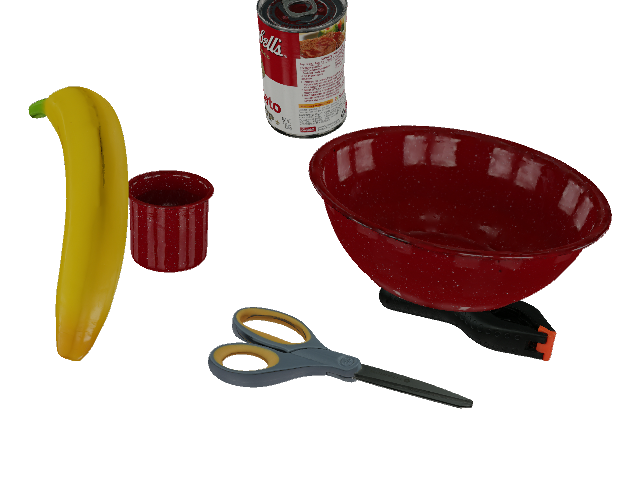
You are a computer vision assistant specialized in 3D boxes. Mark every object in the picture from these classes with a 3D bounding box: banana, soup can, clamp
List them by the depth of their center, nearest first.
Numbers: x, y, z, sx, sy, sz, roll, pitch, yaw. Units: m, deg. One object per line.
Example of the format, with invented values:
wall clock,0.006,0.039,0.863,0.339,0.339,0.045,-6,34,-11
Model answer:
banana,-0.139,-0.027,0.632,0.037,0.198,0.070,12,-43,-33
soup can,-0.012,-0.139,0.827,0.068,0.102,0.068,-1,44,1
clamp,0.156,0.064,1.031,0.172,0.039,0.120,24,36,29

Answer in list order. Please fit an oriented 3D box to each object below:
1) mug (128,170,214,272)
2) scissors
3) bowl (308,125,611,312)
mug,-0.162,-0.024,1.139,0.093,0.081,0.117,-2,28,-11
scissors,0.002,0.100,0.781,0.202,0.016,0.096,24,38,34
bowl,0.071,-0.007,0.579,0.162,0.055,0.162,6,27,-3
